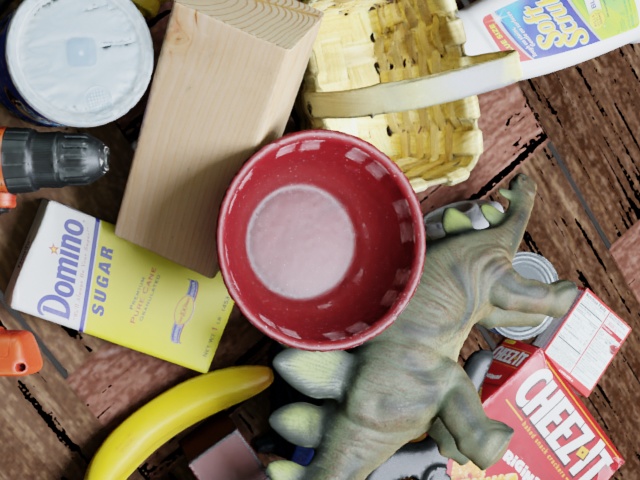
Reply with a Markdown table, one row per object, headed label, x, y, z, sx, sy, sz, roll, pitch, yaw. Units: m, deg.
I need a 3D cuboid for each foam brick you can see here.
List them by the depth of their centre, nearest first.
| label | x | y | z | sx | sy | sz | roll | pitch | yaw |
| --- | --- | --- | --- | --- | --- | --- | --- | --- | --- |
| foam brick | -0.083 | 0.187 | 0.911 | 0.051 | 0.078 | 0.053 | -35 | 99 | -9 |

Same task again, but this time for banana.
| label | x | y | z | sx | sy | sz | roll | pitch | yaw |
| --- | --- | --- | --- | --- | --- | --- | --- | --- | --- |
| banana | -0.129 | 0.161 | 0.902 | 0.197 | 0.070 | 0.037 | -39 | 142 | -21 |

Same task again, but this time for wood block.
| label | x | y | z | sx | sy | sz | roll | pitch | yaw |
| --- | --- | --- | --- | --- | --- | --- | --- | --- | --- |
| wood block | -0.080 | -0.087 | 0.817 | 0.091 | 0.090 | 0.206 | 25 | 123 | 5 |

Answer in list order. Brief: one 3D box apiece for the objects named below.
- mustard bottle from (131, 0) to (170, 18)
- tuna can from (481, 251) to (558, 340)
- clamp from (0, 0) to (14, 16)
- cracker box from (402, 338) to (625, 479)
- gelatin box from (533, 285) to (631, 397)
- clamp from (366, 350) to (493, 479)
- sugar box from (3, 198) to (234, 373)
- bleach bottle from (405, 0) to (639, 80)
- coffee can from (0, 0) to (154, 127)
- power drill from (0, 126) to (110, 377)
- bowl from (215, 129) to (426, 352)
| label | x | y | z | sx | sy | sz | roll | pitch | yaw |
| --- | --- | --- | --- | --- | --- | --- | --- | --- | --- |
| mustard bottle | -0.120 | -0.256 | 0.865 | 0.096 | 0.058 | 0.191 | 26 | 85 | -23 |
| tuna can | 0.189 | 0.052 | 1.039 | 0.086 | 0.034 | 0.086 | -2 | 96 | -23 |
| clamp | -0.258 | -0.179 | 0.807 | 0.039 | 0.120 | 0.171 | 44 | 58 | -12 |
| cracker box | 0.170 | 0.227 | 1.029 | 0.213 | 0.072 | 0.164 | -43 | 109 | -14 |
| gelatin box | 0.262 | 0.101 | 1.077 | 0.073 | 0.030 | 0.089 | 39 | 80 | -20 |
| clamp | 0.102 | 0.202 | 0.945 | 0.209 | 0.036 | 0.164 | -20 | 88 | -15 |
| sugar box | -0.161 | 0.039 | 0.885 | 0.176 | 0.048 | 0.093 | 21 | 87 | -24 |
| bleach bottle | 0.195 | -0.191 | 1.003 | 0.250 | 0.068 | 0.102 | -26 | 103 | -16 |
| coffee can | -0.192 | -0.136 | 0.802 | 0.102 | 0.140 | 0.103 | -2 | 96 | -23 |
| power drill | -0.250 | 0.008 | 0.807 | 0.184 | 0.057 | 0.187 | -1 | 89 | 2 |
| bowl | -0.005 | 0.001 | 0.793 | 0.162 | 0.055 | 0.162 | 1 | 88 | -19 |
